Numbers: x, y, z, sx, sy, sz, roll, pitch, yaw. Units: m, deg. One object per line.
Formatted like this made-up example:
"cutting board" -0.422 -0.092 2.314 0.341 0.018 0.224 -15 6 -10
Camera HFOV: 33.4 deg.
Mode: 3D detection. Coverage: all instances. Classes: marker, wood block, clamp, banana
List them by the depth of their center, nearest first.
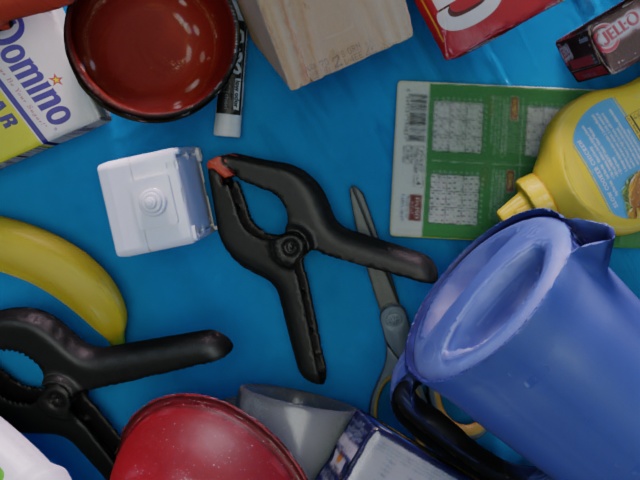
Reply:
"wood block" -0.023 -0.209 0.637 0.090 0.091 0.206 -25 127 -5
"clamp" -0.005 0.001 0.728 0.120 0.039 0.171 -35 92 8
"marker" -0.059 -0.131 0.731 0.020 0.020 0.121 5 95 0
"clamp" -0.171 0.112 0.737 0.210 0.036 0.165 14 113 7
"banana" -0.211 0.020 0.738 0.198 0.037 0.069 27 94 -1

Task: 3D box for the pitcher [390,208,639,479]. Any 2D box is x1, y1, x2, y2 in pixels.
"pitcher" 0.173 0.109 0.682 0.242 0.149 0.145 41 71 -17

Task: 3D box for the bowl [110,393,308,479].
"bowl" -0.080 0.181 0.673 0.162 0.055 0.162 10 113 26

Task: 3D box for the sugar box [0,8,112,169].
"sugar box" -0.242 -0.088 0.725 0.176 0.048 0.093 -24 94 4

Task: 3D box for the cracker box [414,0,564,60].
"cracker box" 0.136 -0.233 0.653 0.214 0.072 0.164 -27 94 29

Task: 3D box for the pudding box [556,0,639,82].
"pudding box" 0.217 -0.146 0.690 0.113 0.090 0.039 -28 95 2

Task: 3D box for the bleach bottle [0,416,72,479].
"bleach bottle" -0.245 0.153 0.694 0.251 0.068 0.102 32 91 19

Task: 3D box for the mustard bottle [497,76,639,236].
"mustard bottle" 0.203 -0.058 0.698 0.191 0.058 0.096 -29 92 2

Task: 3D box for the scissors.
"scissors" 0.071 0.061 0.746 0.096 0.016 0.202 -2 95 3

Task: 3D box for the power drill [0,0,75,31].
"power drill" -0.235 -0.220 0.684 0.185 0.057 0.187 -6 83 22
